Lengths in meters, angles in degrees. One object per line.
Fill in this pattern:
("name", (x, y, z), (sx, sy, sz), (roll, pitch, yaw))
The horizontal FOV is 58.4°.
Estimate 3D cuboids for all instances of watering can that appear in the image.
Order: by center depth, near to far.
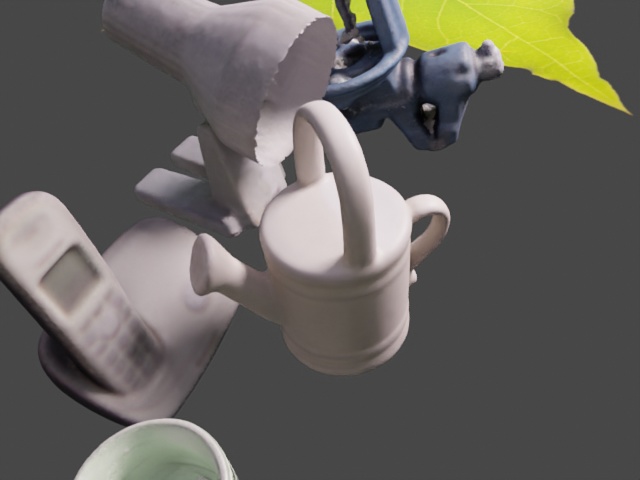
("watering can", (0.004, 0.003, 0.379), (0.173, 0.194, 0.100), (-35, 52, -24))

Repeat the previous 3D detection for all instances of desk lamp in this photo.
("desk lamp", (-0.085, -0.107, 0.480), (0.202, 0.214, 0.118), (19, 52, 23))

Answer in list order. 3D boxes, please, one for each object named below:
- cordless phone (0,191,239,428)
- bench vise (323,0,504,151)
("cordless phone", (-0.130, 0.024, 0.382), (0.094, 0.185, 0.148), (10, 49, 16))
("bench vise", (0.062, -0.195, 0.542), (0.207, 0.220, 0.121), (-10, 46, -3))
